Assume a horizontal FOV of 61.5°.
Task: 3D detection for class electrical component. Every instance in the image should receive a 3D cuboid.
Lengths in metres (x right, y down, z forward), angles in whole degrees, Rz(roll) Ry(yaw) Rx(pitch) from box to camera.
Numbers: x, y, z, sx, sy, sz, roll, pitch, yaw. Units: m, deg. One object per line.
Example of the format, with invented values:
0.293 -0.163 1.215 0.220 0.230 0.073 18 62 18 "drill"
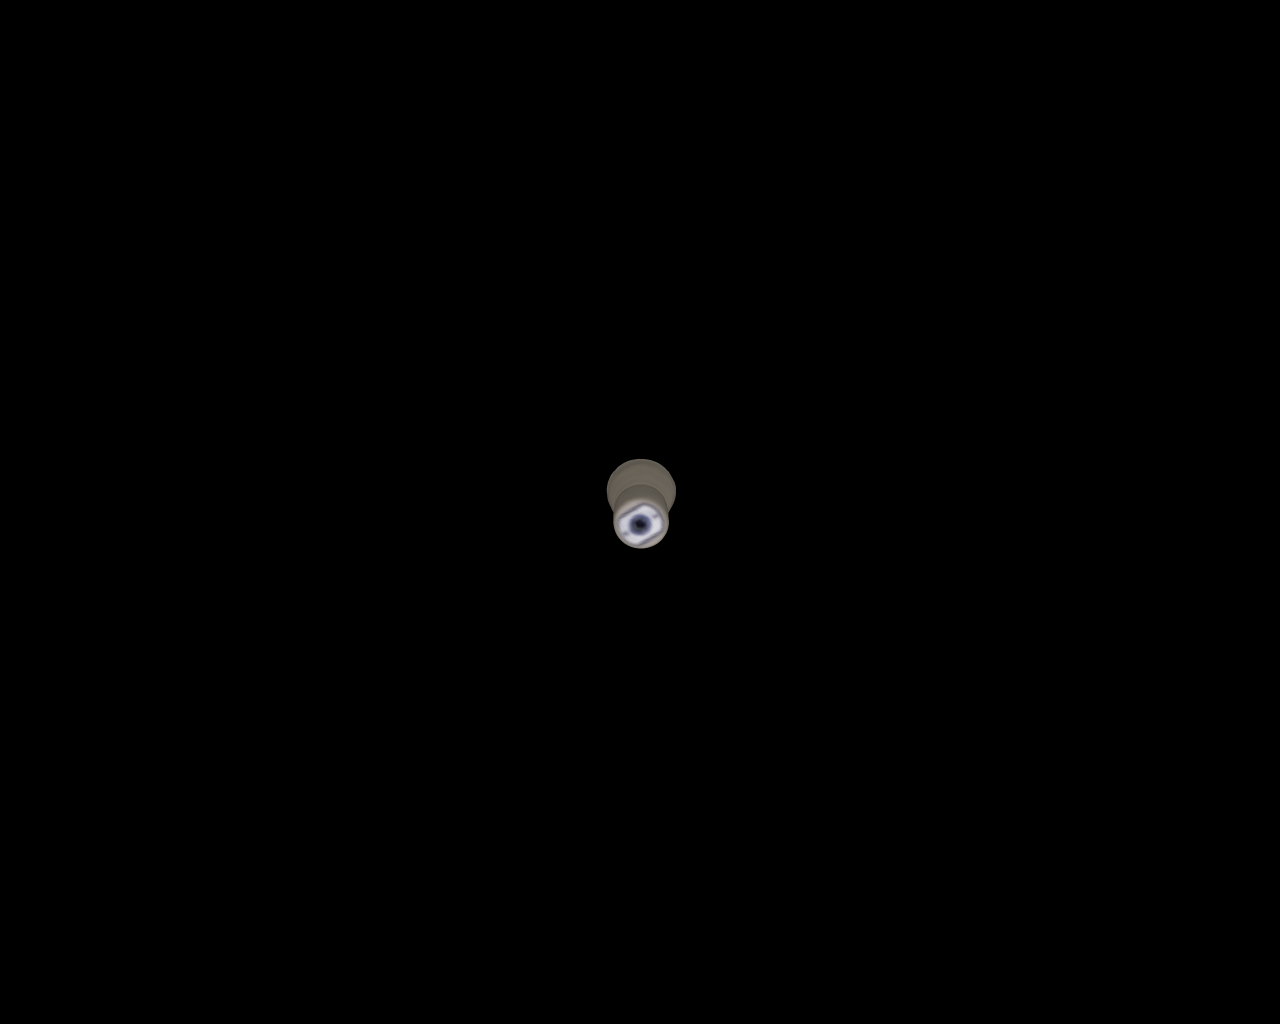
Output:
0.001 -0.003 0.650 0.044 0.044 0.065 0 20 0 "electrical component"
